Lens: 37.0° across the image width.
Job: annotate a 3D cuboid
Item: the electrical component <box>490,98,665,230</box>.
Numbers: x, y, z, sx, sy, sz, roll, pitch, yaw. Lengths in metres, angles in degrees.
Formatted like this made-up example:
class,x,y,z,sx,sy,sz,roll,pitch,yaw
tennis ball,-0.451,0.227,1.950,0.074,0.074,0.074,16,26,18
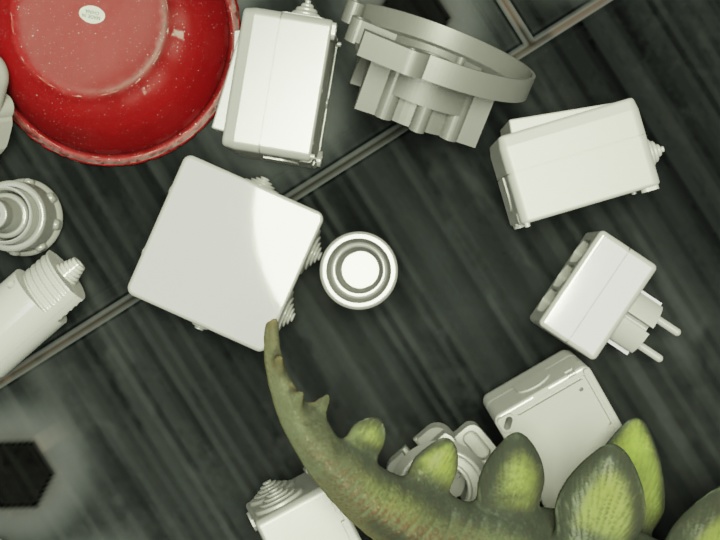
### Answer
class,x,y,z,sx,sy,sz,roll,pitch,yaw
electrical component,0.129,-0.066,0.629,0.096,0.062,0.061,-16,90,2

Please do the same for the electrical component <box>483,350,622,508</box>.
class,x,y,z,sx,sy,sz,roll,pitch,yaw
electrical component,0.123,0.104,0.636,0.062,0.061,0.096,-30,98,2

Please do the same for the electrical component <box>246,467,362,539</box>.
class,x,y,z,sx,sy,sz,roll,pitch,yaw
electrical component,-0.025,0.166,0.620,0.048,0.100,0.099,-27,90,-11

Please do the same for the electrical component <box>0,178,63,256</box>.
class,x,y,z,sx,sy,sz,roll,pitch,yaw
electrical component,-0.208,-0.032,0.639,0.048,0.062,0.048,0,91,2

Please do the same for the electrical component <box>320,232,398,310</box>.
class,x,y,z,sx,sy,sz,roll,pitch,yaw
electrical component,0.000,0.000,0.637,0.045,0.055,0.045,0,91,2

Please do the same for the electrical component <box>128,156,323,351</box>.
class,x,y,z,sx,sy,sz,roll,pitch,yaw
electrical component,-0.077,-0.010,0.642,0.100,0.048,0.099,24,91,1

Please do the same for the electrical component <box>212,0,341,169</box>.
class,x,y,z,sx,sy,sz,roll,pitch,yaw
electrical component,-0.048,-0.112,0.633,0.061,0.062,0.096,10,91,1

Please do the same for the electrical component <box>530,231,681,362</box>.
class,x,y,z,sx,sy,sz,roll,pitch,yaw
electrical component,0.153,0.025,0.637,0.077,0.047,0.065,34,92,1

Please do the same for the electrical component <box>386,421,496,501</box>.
class,x,y,z,sx,sy,sz,roll,pitch,yaw
electrical component,0.047,0.126,0.637,0.078,0.057,0.058,-41,90,2

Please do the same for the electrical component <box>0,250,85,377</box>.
class,x,y,z,sx,sy,sz,roll,pitch,yaw
electrical component,-0.200,0.022,0.649,0.081,0.043,0.043,-41,90,2

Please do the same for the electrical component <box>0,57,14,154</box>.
class,x,y,z,sx,sy,sz,roll,pitch,yaw
electrical component,-0.245,-0.088,0.628,0.054,0.059,0.095,34,118,20
